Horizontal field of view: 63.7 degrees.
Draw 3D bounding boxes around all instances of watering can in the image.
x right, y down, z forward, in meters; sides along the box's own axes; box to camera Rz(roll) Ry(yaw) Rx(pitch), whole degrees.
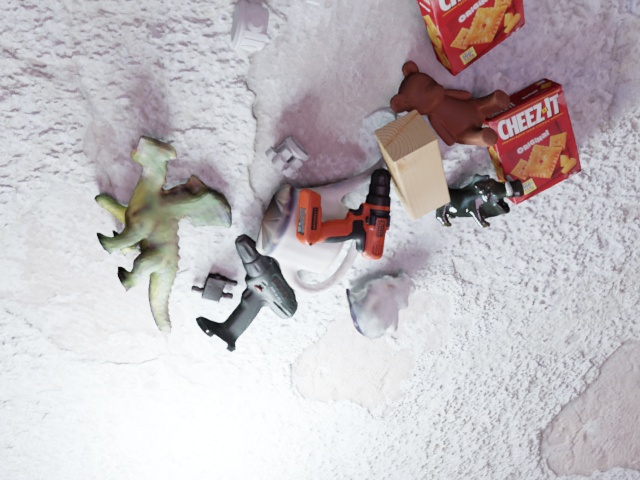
[{"bbox_3d":[0.003,-0.053,1.059,0.223,0.105,0.346,20,98,-23],"label":"watering can"}]

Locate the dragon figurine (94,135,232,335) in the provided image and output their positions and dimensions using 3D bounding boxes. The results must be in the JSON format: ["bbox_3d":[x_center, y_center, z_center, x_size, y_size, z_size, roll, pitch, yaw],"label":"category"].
[{"bbox_3d":[-0.287,-0.014,1.016,0.243,0.124,0.402,-24,120,-8],"label":"dragon figurine"}]

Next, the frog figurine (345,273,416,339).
[{"bbox_3d":[0.148,0.149,1.178,0.159,0.124,0.136,-20,100,12],"label":"frog figurine"}]
